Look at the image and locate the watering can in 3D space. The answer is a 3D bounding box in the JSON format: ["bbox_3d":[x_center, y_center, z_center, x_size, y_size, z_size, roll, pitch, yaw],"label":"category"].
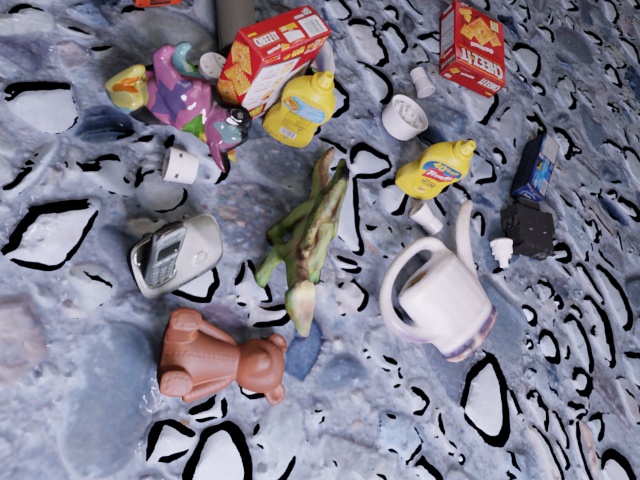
[{"bbox_3d":[0.256,0.080,0.985,0.353,0.102,0.224,-40,91,-31],"label":"watering can"}]

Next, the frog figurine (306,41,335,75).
[{"bbox_3d":[-0.015,-0.377,1.044,0.163,0.122,0.135,-60,135,-41],"label":"frog figurine"}]

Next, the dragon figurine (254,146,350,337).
[{"bbox_3d":[0.003,-0.042,0.834,0.122,0.239,0.418,21,63,-14],"label":"dragon figurine"}]
